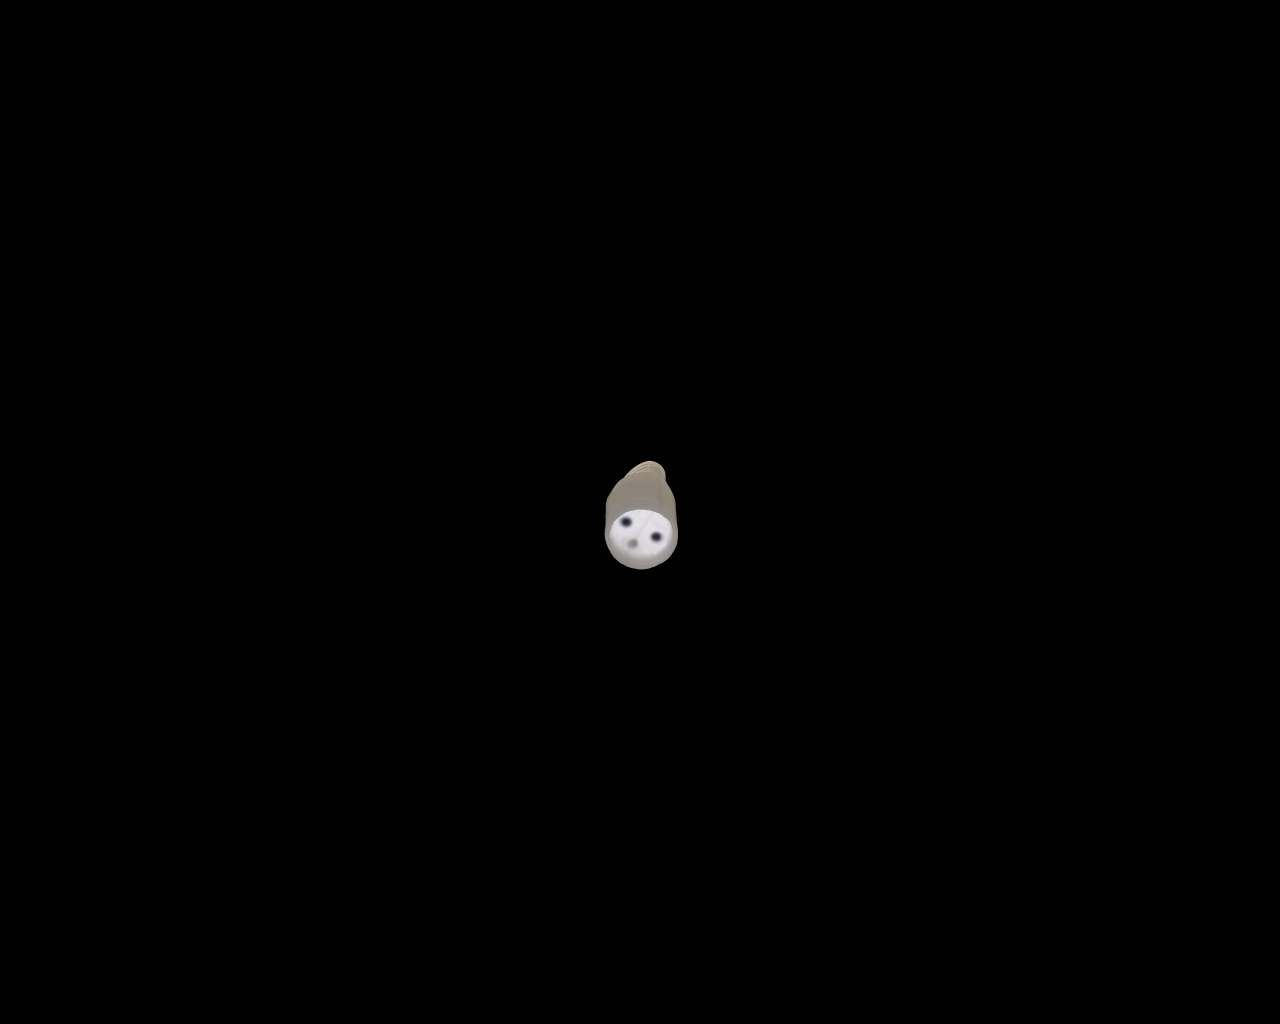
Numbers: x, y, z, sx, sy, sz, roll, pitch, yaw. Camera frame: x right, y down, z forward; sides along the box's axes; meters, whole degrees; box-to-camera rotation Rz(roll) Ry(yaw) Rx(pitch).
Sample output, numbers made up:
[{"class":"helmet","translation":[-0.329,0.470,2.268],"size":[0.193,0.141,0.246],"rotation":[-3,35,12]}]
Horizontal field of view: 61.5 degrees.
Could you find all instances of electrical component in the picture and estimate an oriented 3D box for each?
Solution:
[{"class":"electrical component","translation":[0.001,-0.003,0.650],"size":[0.043,0.043,0.081],"rotation":[0,27,0]}]
